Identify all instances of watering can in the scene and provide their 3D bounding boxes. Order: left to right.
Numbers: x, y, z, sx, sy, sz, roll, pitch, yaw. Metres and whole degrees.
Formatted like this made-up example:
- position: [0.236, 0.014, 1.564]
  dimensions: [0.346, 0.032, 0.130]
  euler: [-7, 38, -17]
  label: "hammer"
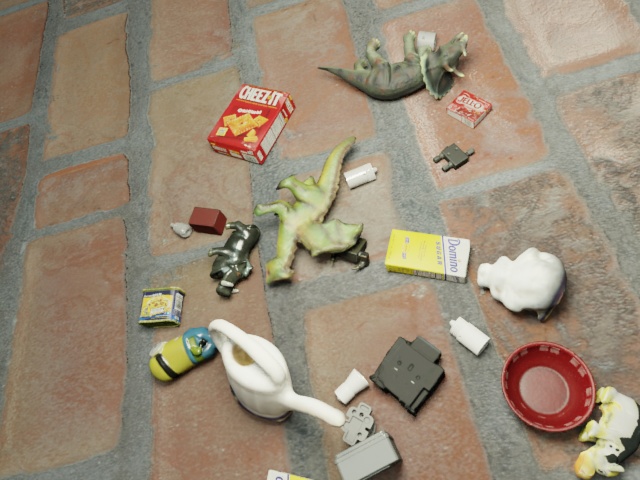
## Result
- position: [-0.092, 0.285, 1.003]
  dimensions: [0.351, 0.219, 0.105]
  euler: [32, 57, 28]
  label: "watering can"

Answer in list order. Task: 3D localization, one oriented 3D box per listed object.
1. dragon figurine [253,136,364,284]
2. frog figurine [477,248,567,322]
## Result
- position: [0.004, -0.061, 1.222]
  dimensions: [0.412, 0.120, 0.246]
  euler: [-44, 62, -6]
  label: "dragon figurine"
- position: [0.406, 0.076, 1.043]
  dimensions: [0.160, 0.122, 0.137]
  euler: [25, 91, 13]
  label: "frog figurine"
